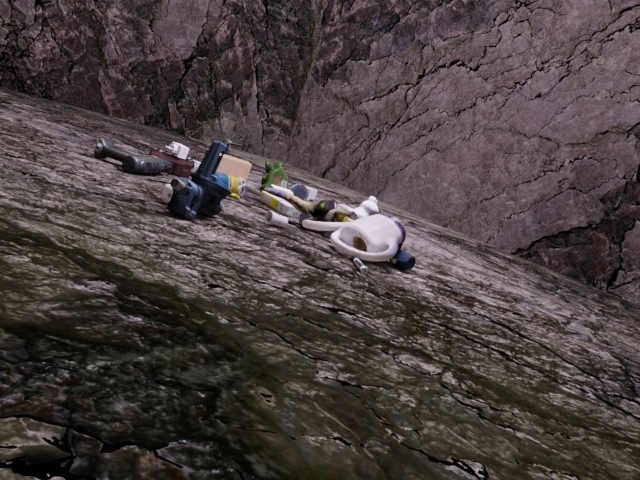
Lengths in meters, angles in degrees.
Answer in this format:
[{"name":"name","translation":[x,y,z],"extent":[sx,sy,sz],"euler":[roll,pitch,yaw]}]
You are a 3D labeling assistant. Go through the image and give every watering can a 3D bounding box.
[{"name":"watering can","translation":[0.118,-0.025,1.609],"extent":[0.226,0.102,0.351],"euler":[-20,33,-34]}]

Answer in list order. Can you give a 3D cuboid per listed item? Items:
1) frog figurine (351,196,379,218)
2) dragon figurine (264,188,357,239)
[{"name":"frog figurine","translation":[0.154,-0.096,1.958],"extent":[0.123,0.158,0.138],"euler":[20,9,17]},{"name":"dragon figurine","translation":[0.006,-0.091,1.812],"extent":[0.411,0.122,0.243],"euler":[29,3,2]}]
